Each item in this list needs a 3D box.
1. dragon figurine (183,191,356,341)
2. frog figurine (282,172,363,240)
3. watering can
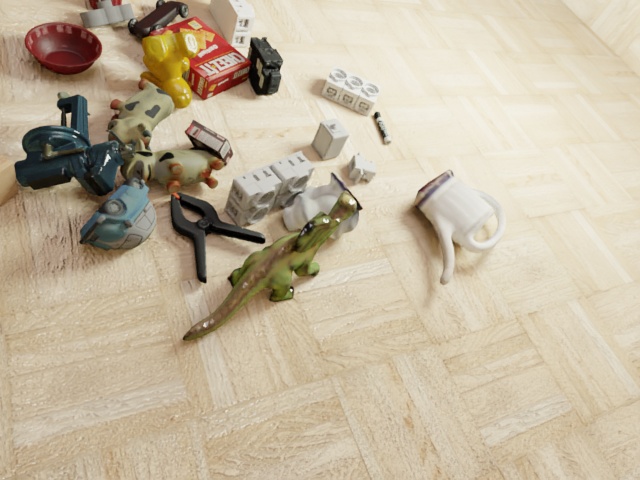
[{"bbox_3d":[-0.064,0.025,0.941,0.123,0.238,0.417,44,48,6],"label":"dragon figurine"},{"bbox_3d":[0.003,-0.057,1.139,0.159,0.122,0.138,-34,82,0],"label":"frog figurine"},{"bbox_3d":[0.318,-0.047,1.238,0.226,0.101,0.353,43,49,14],"label":"watering can"}]
